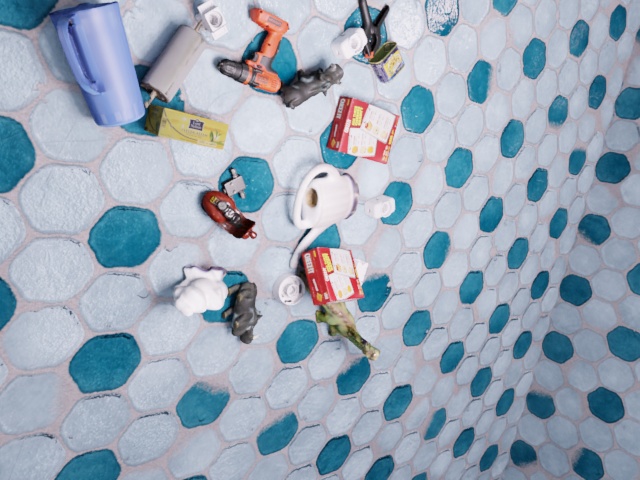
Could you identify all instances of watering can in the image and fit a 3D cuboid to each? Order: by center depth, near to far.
[{"bbox_3d":[0.005,-0.079,1.571,0.226,0.105,0.340,-14,128,-37],"label":"watering can"}]

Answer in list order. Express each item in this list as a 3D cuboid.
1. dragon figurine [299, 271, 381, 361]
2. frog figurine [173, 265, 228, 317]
[{"bbox_3d":[0.084,0.267,1.658,0.123,0.246,0.403,-47,131,-9],"label":"dragon figurine"},{"bbox_3d":[-0.315,0.149,1.336,0.137,0.163,0.120,19,128,-10],"label":"frog figurine"}]
